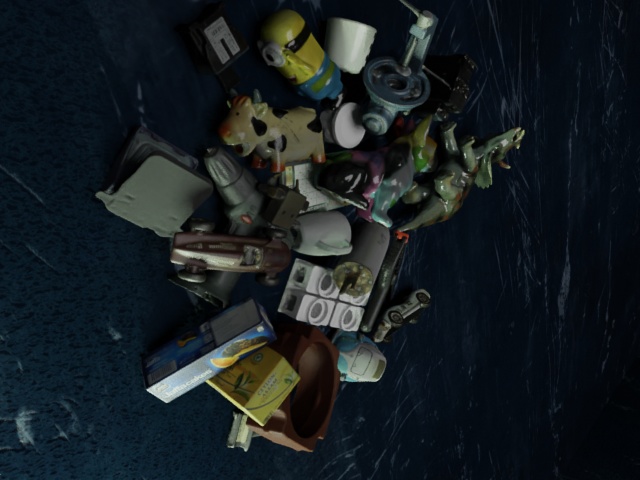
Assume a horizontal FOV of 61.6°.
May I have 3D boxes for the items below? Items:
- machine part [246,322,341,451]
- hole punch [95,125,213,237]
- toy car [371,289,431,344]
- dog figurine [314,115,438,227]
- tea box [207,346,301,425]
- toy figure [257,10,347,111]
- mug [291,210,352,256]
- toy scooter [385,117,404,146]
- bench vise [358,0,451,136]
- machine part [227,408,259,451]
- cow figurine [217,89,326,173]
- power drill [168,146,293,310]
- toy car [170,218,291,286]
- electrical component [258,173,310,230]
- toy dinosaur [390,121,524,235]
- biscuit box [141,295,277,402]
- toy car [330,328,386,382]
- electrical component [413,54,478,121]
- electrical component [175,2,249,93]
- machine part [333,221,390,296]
[{"bbox_3d":[-0.046,0.265,0.981,0.200,0.087,0.201,54,45,-50],"label":"machine part"},{"bbox_3d":[-0.227,-0.080,0.740,0.116,0.092,0.142,-44,140,14],"label":"hole punch"},{"bbox_3d":[0.185,0.171,1.222,0.202,0.056,0.073,-23,148,-45],"label":"toy car"},{"bbox_3d":[0.114,-0.144,0.970,0.191,0.108,0.219,32,83,-17],"label":"dog figurine"},{"bbox_3d":[-0.127,0.207,0.862,0.098,0.170,0.068,-51,133,-22],"label":"tea box"},{"bbox_3d":[-0.026,-0.285,0.862,0.180,0.082,0.089,32,69,-41],"label":"toy figure"},{"bbox_3d":[-0.002,-0.003,0.962,0.107,0.110,0.080,-6,128,-41],"label":"mug"},{"bbox_3d":[0.147,-0.164,1.077,0.184,0.075,0.135,-42,129,-31],"label":"toy scooter"},{"bbox_3d":[0.152,-0.299,0.931,0.223,0.129,0.240,-46,167,-31],"label":"bench vise"},{"bbox_3d":[-0.114,0.351,1.022,0.139,0.039,0.084,9,89,-44],"label":"machine part"},{"bbox_3d":[-0.075,-0.174,0.846,0.195,0.086,0.127,-17,114,-44],"label":"cow figurine"},{"bbox_3d":[-0.149,-0.005,0.844,0.231,0.086,0.207,45,64,-46],"label":"power drill"},{"bbox_3d":[-0.122,0.020,0.785,0.202,0.053,0.089,8,97,-46],"label":"toy car"},{"bbox_3d":[-0.057,-0.061,0.849,0.102,0.045,0.078,9,112,-56],"label":"electrical component"},{"bbox_3d":[0.293,-0.121,1.213,0.405,0.131,0.192,-49,132,-13],"label":"toy dinosaur"},{"bbox_3d":[-0.171,0.167,0.823,0.203,0.059,0.062,-30,139,0],"label":"biscuit box"},{"bbox_3d":[0.085,0.258,1.140,0.161,0.103,0.109,34,80,-43],"label":"toy car"},{"bbox_3d":[0.243,-0.308,1.094,0.058,0.115,0.134,24,84,-44],"label":"electrical component"},{"bbox_3d":[-0.145,-0.269,0.772,0.075,0.048,0.119,-45,129,-24],"label":"electrical component"},{"bbox_3d":[0.083,0.031,1.025,0.243,0.079,0.079,-56,143,-56],"label":"machine part"}]
